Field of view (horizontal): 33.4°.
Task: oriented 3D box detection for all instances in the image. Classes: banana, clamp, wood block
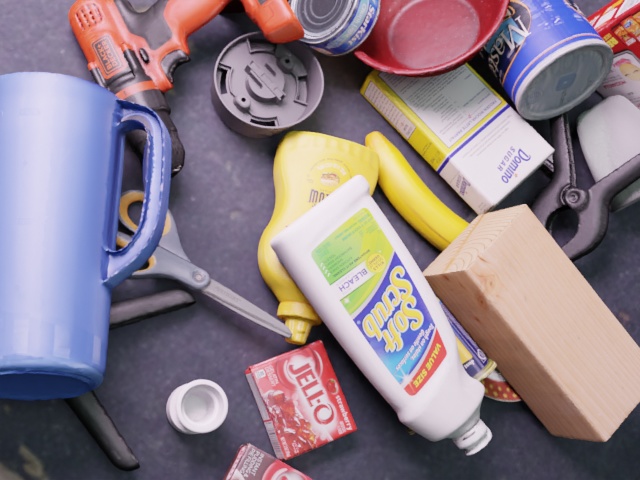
[{"bbox_3d":[0.115,-0.027,1.039,0.197,0.037,0.069,35,42,-11],"label":"banana"},{"bbox_3d":[0.249,-0.051,1.058,0.120,0.039,0.171,37,100,32],"label":"clamp"},{"bbox_3d":[-0.220,0.098,0.901,0.209,0.036,0.164,15,69,-15],"label":"clamp"},{"bbox_3d":[0.202,0.079,0.982,0.090,0.090,0.206,-44,100,-19],"label":"wood block"}]

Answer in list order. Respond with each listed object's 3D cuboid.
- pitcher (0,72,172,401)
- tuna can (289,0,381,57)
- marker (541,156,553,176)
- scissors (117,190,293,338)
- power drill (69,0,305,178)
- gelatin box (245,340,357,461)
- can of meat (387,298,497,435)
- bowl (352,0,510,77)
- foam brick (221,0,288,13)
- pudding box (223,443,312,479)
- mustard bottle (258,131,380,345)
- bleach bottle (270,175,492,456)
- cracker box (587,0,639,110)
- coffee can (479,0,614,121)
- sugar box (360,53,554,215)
[{"bbox_3d":[-0.211,-0.002,0.848,0.144,0.149,0.243,12,64,-34],"label":"pitcher"},{"bbox_3d":[0.012,-0.214,0.976,0.033,0.086,0.086,17,71,-49],"label":"tuna can"},{"bbox_3d":[0.209,-0.102,1.090,0.121,0.020,0.020,40,70,-6],"label":"marker"},{"bbox_3d":[-0.111,0.017,0.949,0.201,0.016,0.096,18,59,-10],"label":"scissors"},{"bbox_3d":[-0.112,-0.168,0.942,0.187,0.057,0.184,-29,81,4],"label":"power drill"},{"bbox_3d":[-0.017,0.144,0.961,0.073,0.030,0.089,-19,85,-20],"label":"gelatin box"},{"bbox_3d":[0.095,0.113,0.978,0.102,0.057,0.084,-39,90,1],"label":"can of meat"},{"bbox_3d":[0.101,-0.210,1.000,0.162,0.055,0.162,-8,63,15],"label":"bowl"},{"bbox_3d":[-0.059,-0.253,1.019,0.078,0.051,0.053,-8,81,-19],"label":"foam brick"},{"bbox_3d":[-0.052,0.247,0.923,0.090,0.039,0.113,31,71,-10],"label":"pudding box"},{"bbox_3d":[-0.006,0.001,0.979,0.096,0.058,0.191,14,75,-13],"label":"mustard bottle"},{"bbox_3d":[0.069,0.073,0.920,0.102,0.068,0.251,-38,93,-13],"label":"bleach bottle"},{"bbox_3d":[0.373,-0.165,1.079,0.213,0.164,0.072,39,72,-7],"label":"cracker box"},{"bbox_3d":[0.204,-0.202,1.039,0.102,0.103,0.140,-16,60,-20],"label":"coffee can"},{"bbox_3d":[0.133,-0.116,1.042,0.093,0.048,0.176,-40,85,-20],"label":"sugar box"}]
